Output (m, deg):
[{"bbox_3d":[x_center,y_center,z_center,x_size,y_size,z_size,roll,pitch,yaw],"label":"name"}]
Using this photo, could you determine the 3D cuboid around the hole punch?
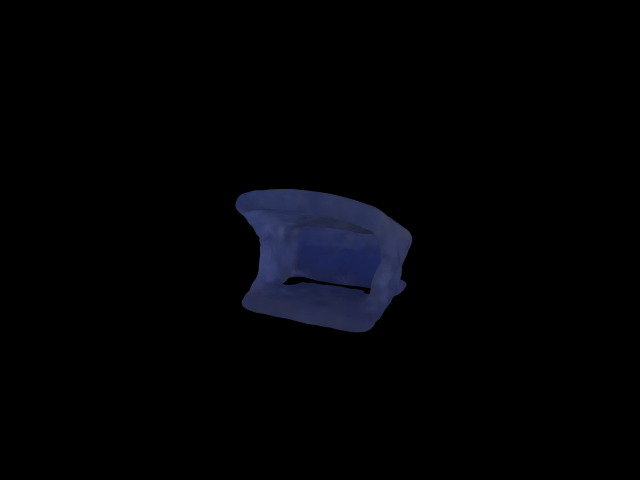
[{"bbox_3d":[0.004,0.001,0.400,0.108,0.091,0.101,8,20,23],"label":"hole punch"}]
